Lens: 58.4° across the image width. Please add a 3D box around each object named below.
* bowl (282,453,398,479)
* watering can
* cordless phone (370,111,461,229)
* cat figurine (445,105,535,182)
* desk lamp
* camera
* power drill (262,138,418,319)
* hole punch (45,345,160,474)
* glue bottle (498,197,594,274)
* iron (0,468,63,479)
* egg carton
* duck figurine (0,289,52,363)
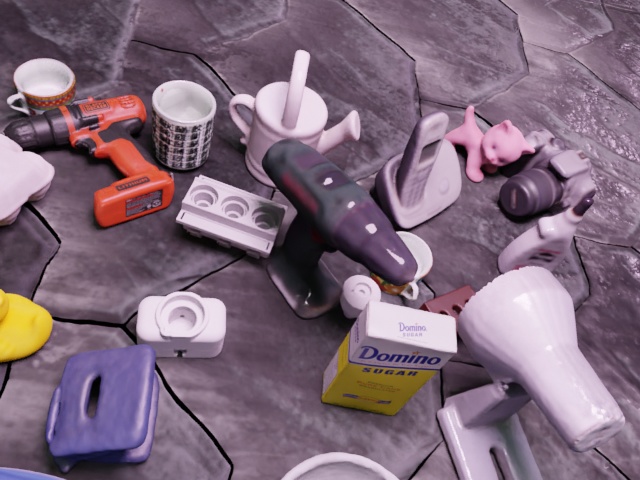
[{"bbox_3d":[0.015,0.298,0.548,0.167,0.074,0.167,8,55,-11],"label":"bowl"},{"bbox_3d":[-0.033,-0.168,0.778,0.173,0.194,0.101,-4,58,-19],"label":"watering can"},{"bbox_3d":[0.157,-0.112,0.801,0.148,0.185,0.094,-31,69,-31],"label":"cordless phone"},{"bbox_3d":[0.269,-0.158,0.908,0.067,0.117,0.127,-29,68,-30],"label":"cat figurine"},{"bbox_3d":[0.216,0.163,0.613,0.118,0.213,0.203,-6,58,-19],"label":"desk lamp"},{"bbox_3d":[0.345,-0.101,0.902,0.137,0.101,0.143,-21,65,-27],"label":"camera"},{"bbox_3d":[0.006,0.002,0.664,0.076,0.208,0.229,-26,67,-29],"label":"power drill"},{"bbox_3d":[-0.212,0.163,0.563,0.101,0.091,0.108,5,55,-13],"label":"hole punch"},{"bbox_3d":[0.315,-0.004,0.781,0.078,0.173,0.037,6,55,-12],"label":"glue bottle"},{"bbox_3d":[-0.255,0.239,0.467,0.258,0.141,0.119,24,53,0],"label":"iron"},{"bbox_3d":[-0.399,-0.060,0.674,0.107,0.069,0.150,29,54,5],"label":"egg carton"},{"bbox_3d":[-0.335,0.078,0.589,0.105,0.086,0.077,8,55,-11],"label":"duck figurine"}]
